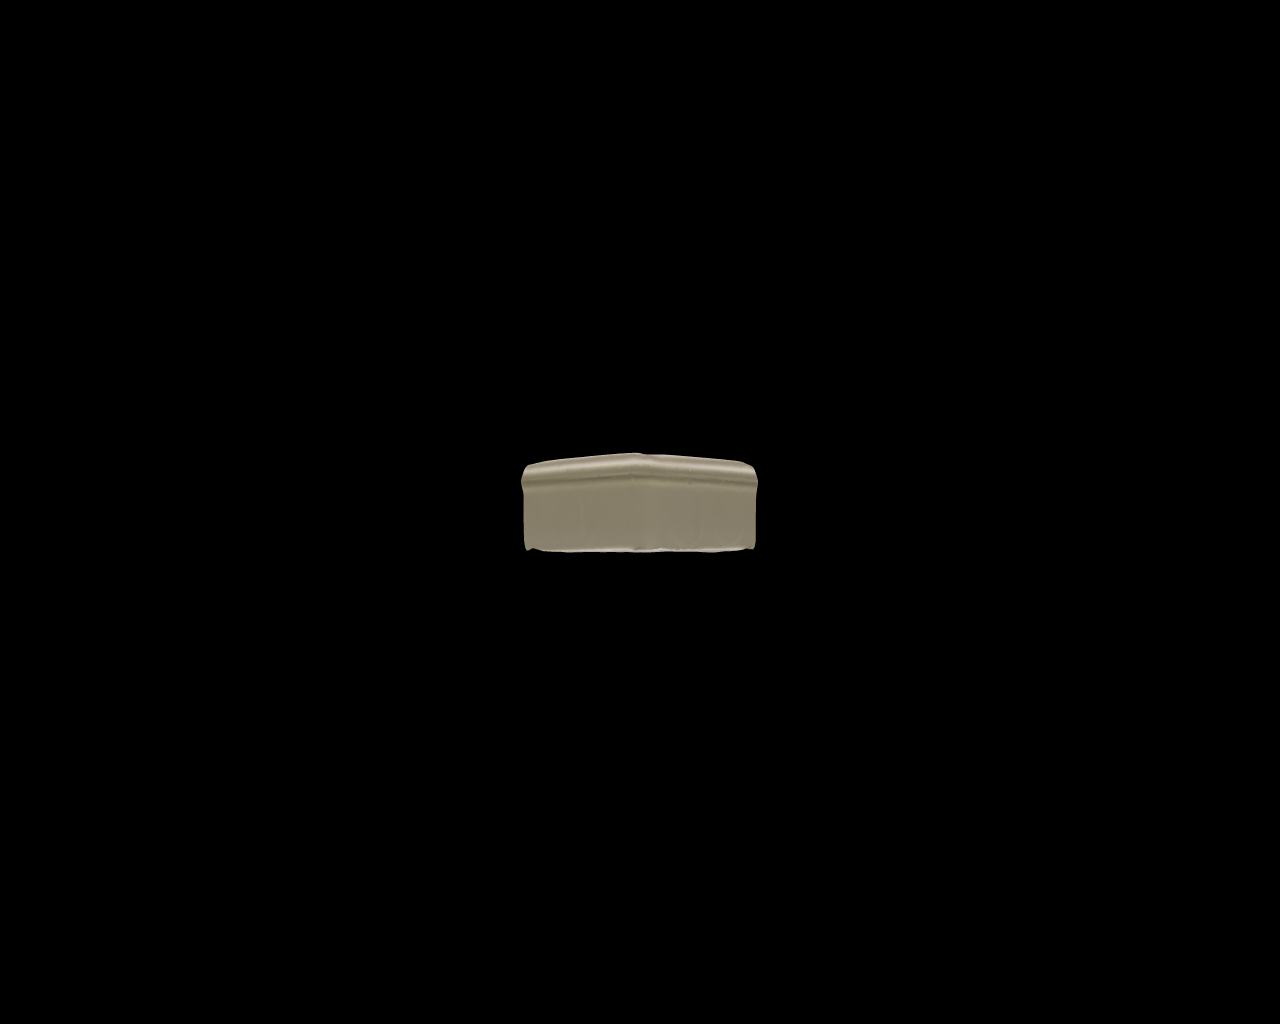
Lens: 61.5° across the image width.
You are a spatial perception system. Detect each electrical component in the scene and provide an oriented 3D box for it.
[{"bbox_3d":[0.001,-0.003,0.650,0.108,0.056,0.109,-2,-2,40],"label":"electrical component"}]
